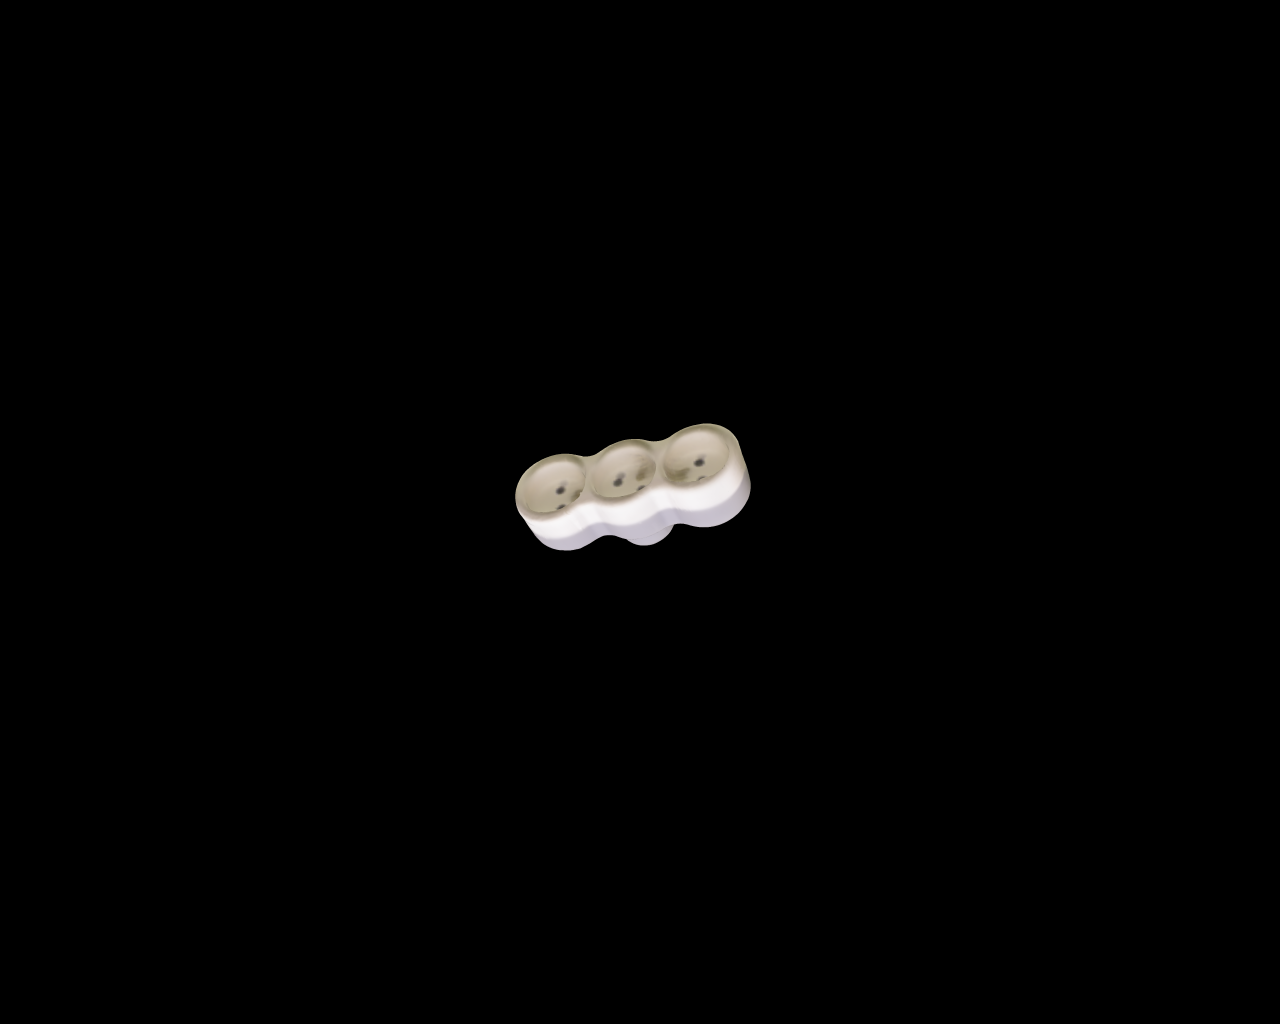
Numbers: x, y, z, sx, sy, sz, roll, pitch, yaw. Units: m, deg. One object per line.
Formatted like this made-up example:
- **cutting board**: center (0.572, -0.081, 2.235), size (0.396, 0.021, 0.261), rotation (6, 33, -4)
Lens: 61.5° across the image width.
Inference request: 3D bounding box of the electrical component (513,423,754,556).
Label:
- **electrical component**: center (0.001, -0.003, 0.650), size (0.138, 0.052, 0.073), rotation (-11, -39, 13)
